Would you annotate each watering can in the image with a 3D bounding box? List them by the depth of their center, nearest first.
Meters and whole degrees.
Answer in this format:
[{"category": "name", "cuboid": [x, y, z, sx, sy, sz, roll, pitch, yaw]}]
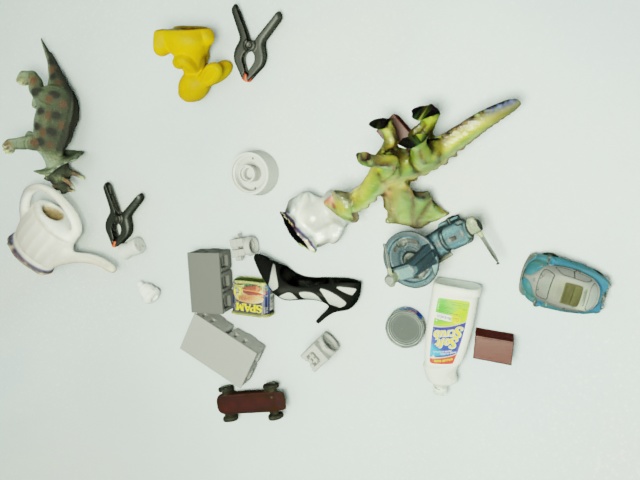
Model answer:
[{"category": "watering can", "cuboid": [-0.708, 0.011, 1.389, 0.222, 0.105, 0.349, -45, 81, 20]}]

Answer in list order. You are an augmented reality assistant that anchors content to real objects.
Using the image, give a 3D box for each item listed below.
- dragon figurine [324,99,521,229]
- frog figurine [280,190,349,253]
[{"category": "dragon figurine", "cuboid": [0.202, -0.130, 1.038, 0.410, 0.125, 0.237, -12, 130, 7]}, {"category": "frog figurine", "cuboid": [0.003, -0.058, 1.149, 0.161, 0.120, 0.139, -38, 73, -16]}]
